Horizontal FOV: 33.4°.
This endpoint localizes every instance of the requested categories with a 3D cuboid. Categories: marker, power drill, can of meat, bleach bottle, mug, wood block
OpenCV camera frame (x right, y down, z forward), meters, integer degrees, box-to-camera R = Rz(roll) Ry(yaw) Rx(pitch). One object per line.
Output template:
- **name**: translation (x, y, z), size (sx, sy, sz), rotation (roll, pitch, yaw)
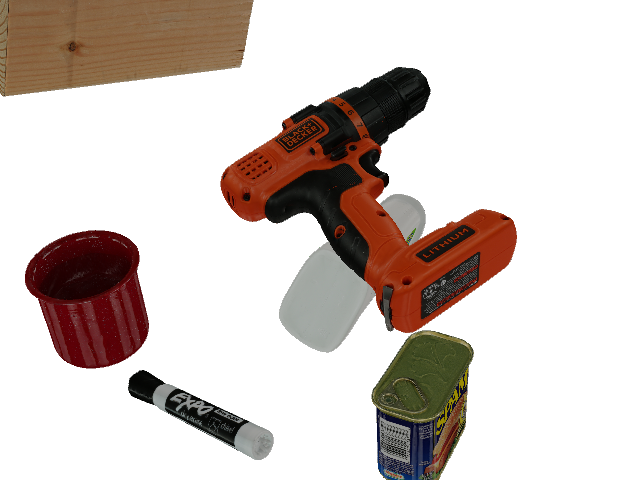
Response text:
- **marker**: translation (-0.078, 0.107, 0.666), size (0.121, 0.020, 0.020), rotation (17, 11, 39)
- **power drill**: translation (0.049, -0.036, 0.759), size (0.184, 0.057, 0.188), rotation (-35, 54, -17)
- **can of meat**: translation (0.083, 0.138, 0.862), size (0.057, 0.084, 0.102), rotation (14, 39, 23)
- **bleach bottle**: translation (0.049, 0.017, 1.065), size (0.068, 0.103, 0.250), rotation (34, 27, 9)
- **mug**: translation (-0.194, 0.045, 0.892), size (0.093, 0.081, 0.117), rotation (-22, 41, -19)
- **wood block**: translation (-0.165, -0.185, 0.849), size (0.205, 0.091, 0.090), rotation (-13, 45, -33)
